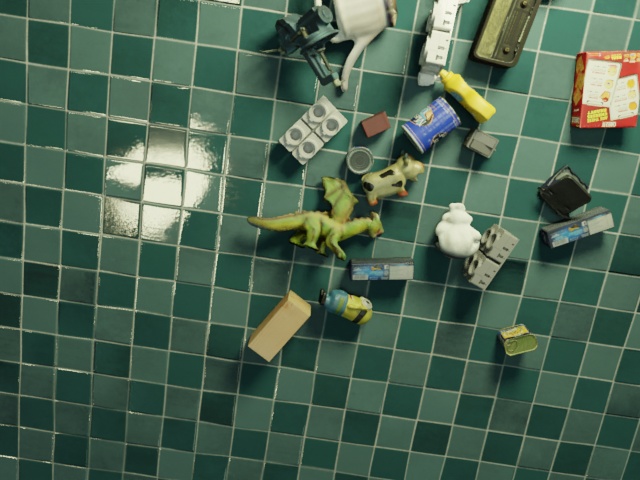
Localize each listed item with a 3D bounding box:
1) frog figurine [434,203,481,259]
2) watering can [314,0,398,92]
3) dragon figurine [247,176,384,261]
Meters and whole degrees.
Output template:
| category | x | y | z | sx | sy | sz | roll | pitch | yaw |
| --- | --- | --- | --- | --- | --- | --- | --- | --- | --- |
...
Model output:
| category | x | y | z | sx | sy | sz | roll | pitch | yaw |
| --- | --- | --- | --- | --- | --- | --- | --- | --- | --- |
| frog figurine | 0.425 | -0.027 | 1.572 | 0.138 | 0.124 | 0.156 | 17 | 116 | 17 |
| watering can | 0.111 | -0.612 | 1.459 | 0.224 | 0.106 | 0.342 | -13 | 114 | 7 |
| dragon figurine | 0.005 | -0.080 | 1.595 | 0.409 | 0.122 | 0.244 | 23 | 85 | -6 |
